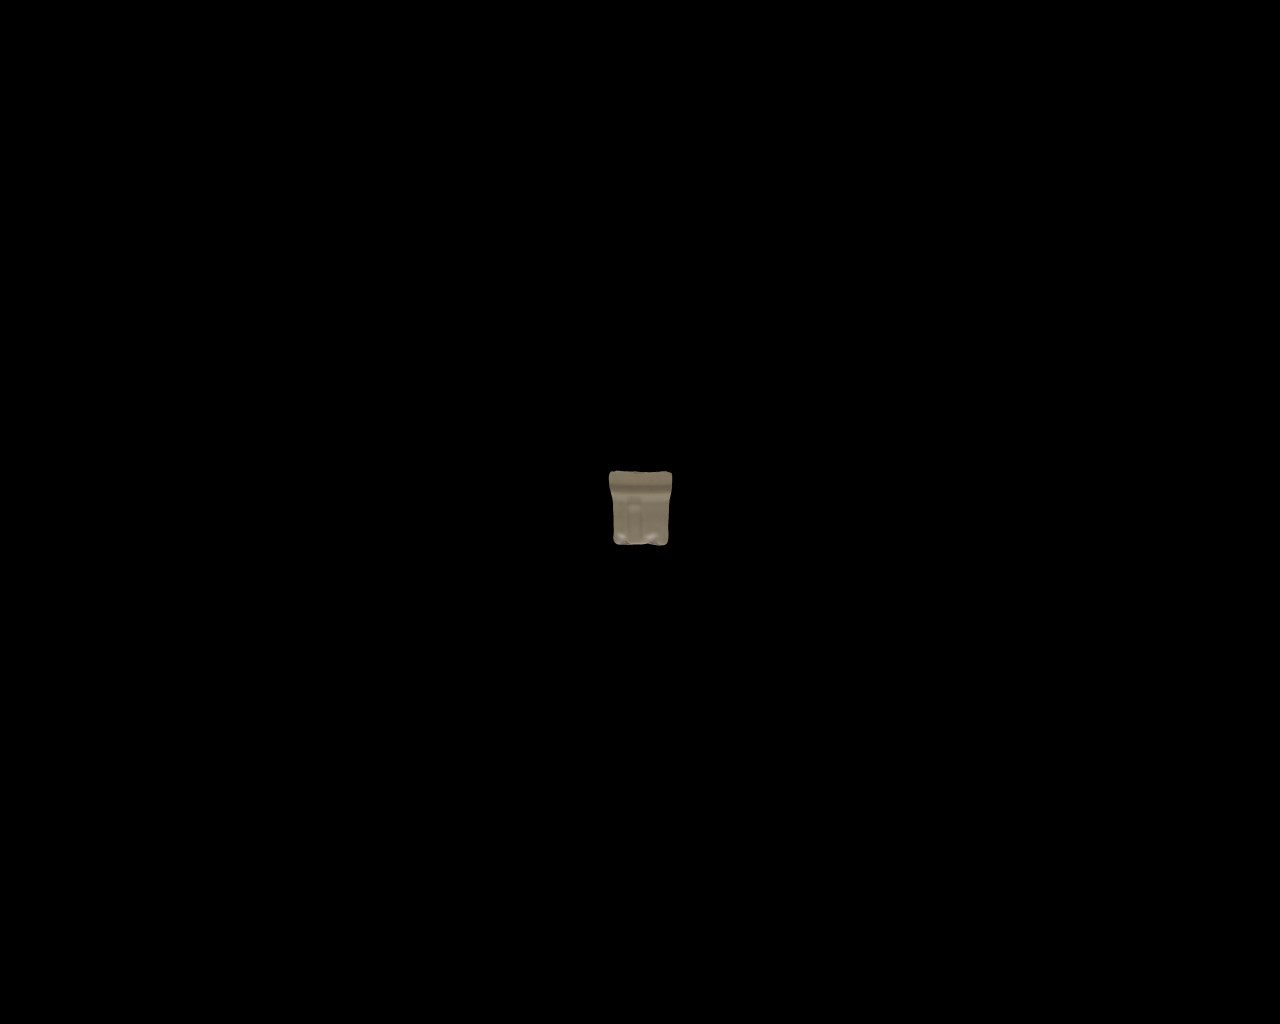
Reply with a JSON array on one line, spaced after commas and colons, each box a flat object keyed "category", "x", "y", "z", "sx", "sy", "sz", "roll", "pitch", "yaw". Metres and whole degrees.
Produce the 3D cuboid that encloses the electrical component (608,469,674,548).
[{"category": "electrical component", "x": 0.001, "y": -0.003, "z": 0.650, "sx": 0.040, "sy": 0.046, "sz": 0.040, "roll": 0, "pitch": 4, "yaw": 0}]
